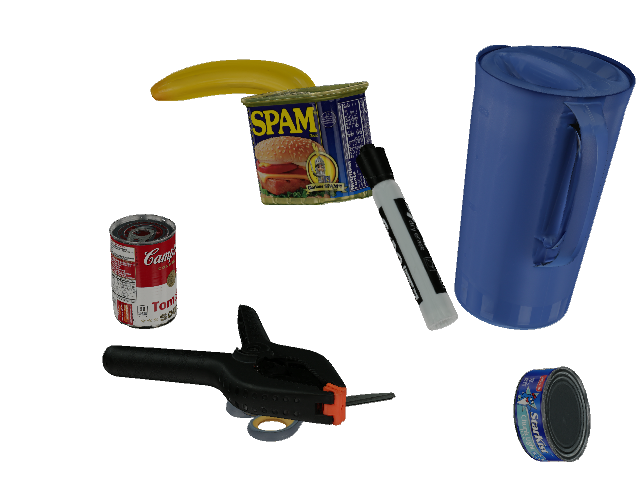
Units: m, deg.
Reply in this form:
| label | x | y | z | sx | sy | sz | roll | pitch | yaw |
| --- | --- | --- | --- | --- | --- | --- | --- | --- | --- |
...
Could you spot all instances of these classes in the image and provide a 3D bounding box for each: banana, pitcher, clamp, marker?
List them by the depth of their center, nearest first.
| label | x | y | z | sx | sy | sz | roll | pitch | yaw |
| --- | --- | --- | --- | --- | --- | --- | --- | --- | --- |
| marker | 0.049 | -0.005 | 0.631 | 0.020 | 0.121 | 0.020 | -19 | -20 | -8 |
| clamp | -0.053 | 0.102 | 0.890 | 0.210 | 0.036 | 0.164 | 13 | 22 | 35 |
| pitcher | 0.189 | -0.041 | 0.940 | 0.145 | 0.243 | 0.149 | 21 | 33 | 27 |
| banana | -0.083 | -0.166 | 1.141 | 0.198 | 0.037 | 0.069 | 10 | 44 | 19 |

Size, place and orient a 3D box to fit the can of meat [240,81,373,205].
| label | x | y | z | sx | sy | sz | roll | pitch | yaw |
| --- | --- | --- | --- | --- | --- | --- | --- | --- | --- |
| can of meat | -0.007 | -0.072 | 0.809 | 0.102 | 0.084 | 0.057 | 2 | 16 | 44 |

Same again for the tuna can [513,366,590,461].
| label | x | y | z | sx | sy | sz | roll | pitch | yaw |
| --- | --- | --- | --- | --- | --- | --- | --- | --- | --- |
| tuna can | 0.212 | 0.159 | 0.976 | 0.034 | 0.086 | 0.085 | -11 | -7 | 40 |

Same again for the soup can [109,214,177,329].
| label | x | y | z | sx | sy | sz | roll | pitch | yaw |
| --- | --- | --- | --- | --- | --- | --- | --- | --- | --- |
| soup can | -0.184 | 0.033 | 1.113 | 0.068 | 0.102 | 0.068 | 2 | 25 | -1 |

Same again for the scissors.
| label | x | y | z | sx | sy | sz | roll | pitch | yaw |
| --- | --- | --- | --- | --- | --- | --- | --- | --- | --- |
| scissors | -0.004 | 0.194 | 1.194 | 0.201 | 0.016 | 0.096 | 3 | 23 | -11 |
